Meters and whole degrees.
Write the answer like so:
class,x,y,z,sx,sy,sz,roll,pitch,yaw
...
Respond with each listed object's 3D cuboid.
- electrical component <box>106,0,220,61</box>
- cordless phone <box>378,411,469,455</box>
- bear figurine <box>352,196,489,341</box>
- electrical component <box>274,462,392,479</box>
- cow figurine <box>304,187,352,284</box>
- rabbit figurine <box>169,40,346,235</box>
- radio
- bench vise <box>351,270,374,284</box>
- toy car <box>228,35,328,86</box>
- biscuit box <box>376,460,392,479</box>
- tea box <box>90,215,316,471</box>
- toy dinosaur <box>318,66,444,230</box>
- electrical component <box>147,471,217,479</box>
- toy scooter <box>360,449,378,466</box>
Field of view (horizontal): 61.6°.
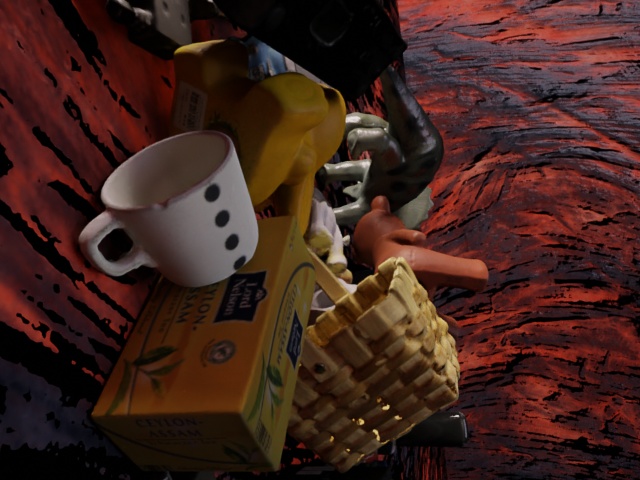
class,x,y,z,sx,sy,sz,roll,pitch,yaw
electrical component,-0.113,-0.179,0.394,0.102,0.045,0.078,15,68,-73
cordless phone,0.119,0.240,0.793,0.088,0.184,0.146,29,56,-66
bear figurine,0.111,0.030,0.691,0.196,0.132,0.120,-98,-152,-69
electrical component,0.012,0.260,0.530,0.134,0.115,0.058,27,60,-70
cow figurine,-0.003,-0.001,0.683,0.167,0.068,0.098,59,23,-58
rabbit figurine,-0.031,-0.080,0.457,0.173,0.122,0.162,-35,138,-53
radio,-0.022,-0.185,0.384,0.131,0.073,0.229,50,19,14
bench vise,0.106,0.102,0.926,0.223,0.129,0.241,64,32,-47
toy car,-0.032,-0.183,0.585,0.162,0.103,0.109,-54,134,-71
biscuit box,0.061,0.404,0.741,0.203,0.063,0.059,-69,148,-60
tea box,-0.066,0.063,0.368,0.170,0.098,0.068,-80,157,-50
toy dinosaur,0.108,-0.110,0.781,0.404,0.192,0.131,118,-38,-63
electrical component,-0.090,0.182,0.369,0.063,0.021,0.093,-66,145,-62
toy scooter,0.040,0.234,0.671,0.183,0.075,0.135,64,4,-48
